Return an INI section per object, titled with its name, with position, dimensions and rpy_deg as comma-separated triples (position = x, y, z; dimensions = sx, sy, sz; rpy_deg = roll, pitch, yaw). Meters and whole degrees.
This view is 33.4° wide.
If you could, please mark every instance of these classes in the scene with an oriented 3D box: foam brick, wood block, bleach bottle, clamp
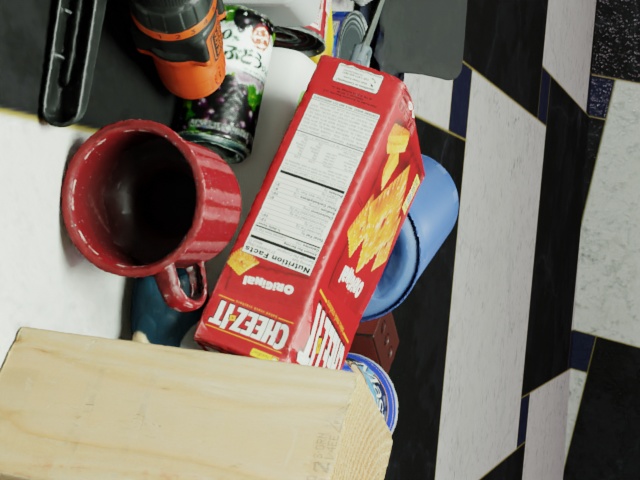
[foam brick]
position = 0.046, 0.101, 1.112
dimensions = 0.078, 0.051, 0.053
rpy_deg = 72, 32, -46
[wood block]
position = -0.075, 0.117, 0.589
dimensions = 0.090, 0.206, 0.090
rpy_deg = 64, 37, -53
[bleach bottle]
position = -0.052, -0.016, 0.821
dimensions = 0.102, 0.068, 0.251
rpy_deg = 37, 63, -69
[clamp]
position = -0.132, -0.191, 0.595
dimensions = 0.164, 0.036, 0.210
rpy_deg = 78, 24, -57

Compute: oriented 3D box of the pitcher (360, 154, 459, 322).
[pitcher]
position = 0.054, -0.006, 1.019
dimensions = 0.145, 0.149, 0.242
rpy_deg = 60, 22, -1

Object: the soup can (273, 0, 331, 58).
[soup can]
position = -0.022, -0.204, 0.841
dimensions = 0.068, 0.069, 0.102
rpy_deg = 30, 66, -67

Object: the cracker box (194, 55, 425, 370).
[cracker box]
position = 0.003, 0.005, 0.753
dimensions = 0.164, 0.072, 0.213
rpy_deg = 64, 47, -68

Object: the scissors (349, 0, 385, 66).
[scissors]
position = 0.028, -0.149, 0.856
dimensions = 0.096, 0.016, 0.201
rpy_deg = 62, 42, -71

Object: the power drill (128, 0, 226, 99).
[power drill]
position = -0.073, -0.202, 0.668
dimensions = 0.184, 0.057, 0.187
rpy_deg = 93, 13, -73

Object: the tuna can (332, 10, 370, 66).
[tuna can]
position = 0.018, -0.171, 0.997
dimensions = 0.086, 0.034, 0.086
rpy_deg = 6, 90, -69

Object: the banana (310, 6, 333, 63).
[banana]
position = 0.000, -0.238, 0.900
dimensions = 0.070, 0.037, 0.198
rpy_deg = -147, -117, -64

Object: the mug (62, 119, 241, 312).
[mug]
position = -0.095, -0.012, 0.659
dimensions = 0.117, 0.093, 0.081
rpy_deg = 70, 15, 7

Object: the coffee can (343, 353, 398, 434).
[coffee can]
position = 0.000, 0.148, 0.933
dimensions = 0.140, 0.103, 0.103
rpy_deg = 21, 76, -68
